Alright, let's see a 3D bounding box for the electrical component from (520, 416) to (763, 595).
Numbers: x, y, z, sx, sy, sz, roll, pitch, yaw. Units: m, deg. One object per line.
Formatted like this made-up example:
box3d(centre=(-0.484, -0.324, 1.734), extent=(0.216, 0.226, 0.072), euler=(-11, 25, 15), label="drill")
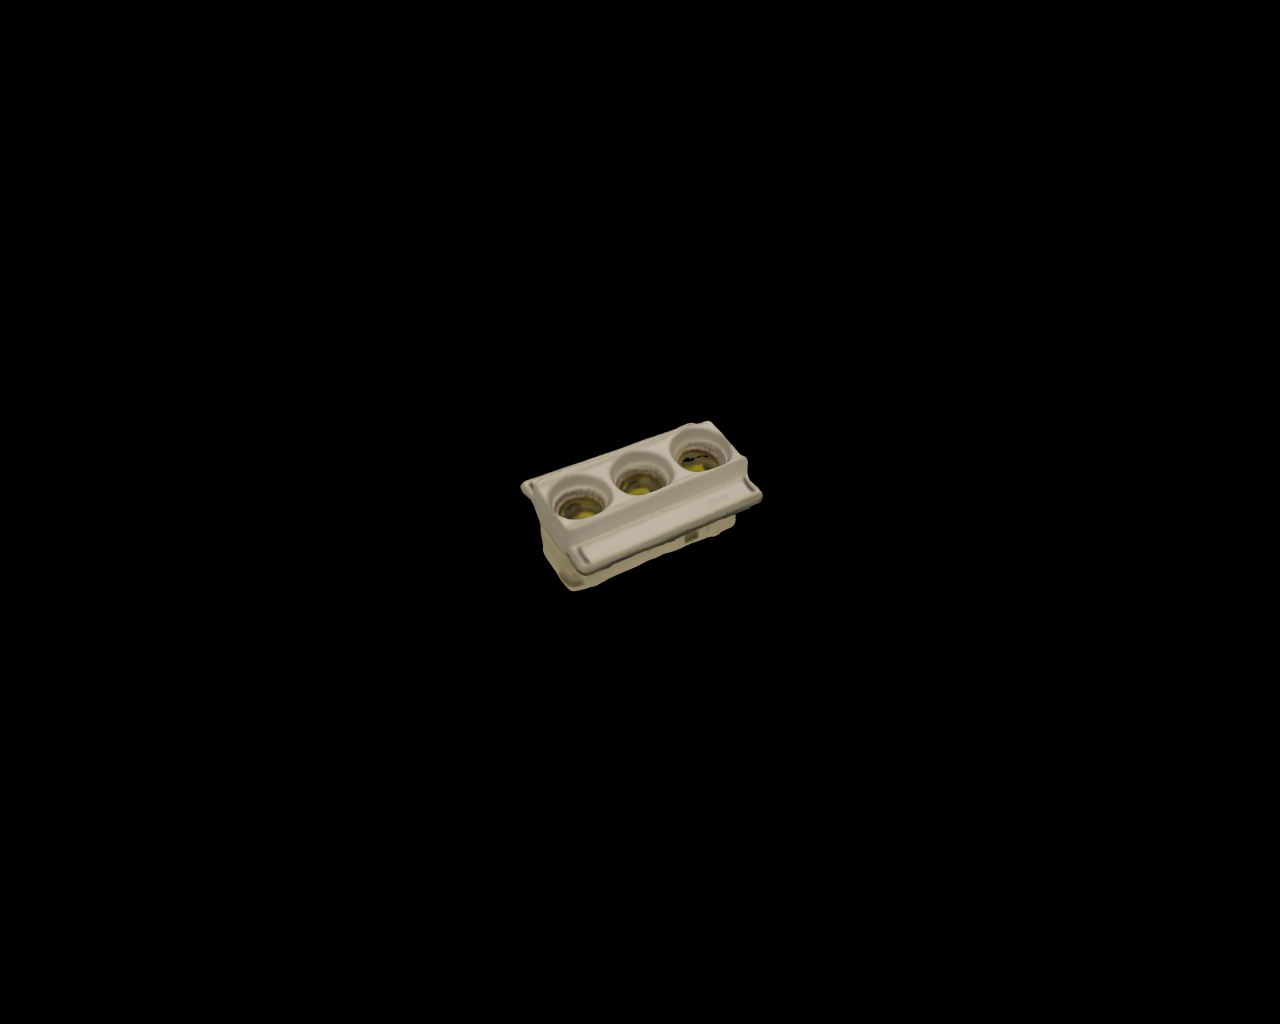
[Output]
box3d(centre=(0.001, -0.003, 0.650), extent=(0.121, 0.063, 0.079), euler=(-22, 49, -21), label="electrical component")
